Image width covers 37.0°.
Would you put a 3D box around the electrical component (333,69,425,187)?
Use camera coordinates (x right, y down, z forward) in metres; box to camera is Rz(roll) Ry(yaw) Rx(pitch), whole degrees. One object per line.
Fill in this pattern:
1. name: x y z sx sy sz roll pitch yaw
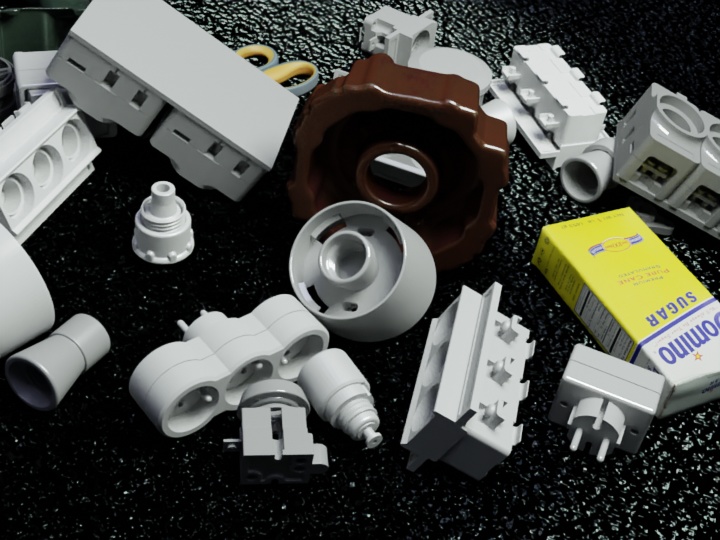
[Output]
1. electrical component: 0.030 -0.122 0.943 0.121 0.078 0.063 20 23 12

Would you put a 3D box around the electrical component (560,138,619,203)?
1. electrical component: 0.212 -0.090 0.961 0.045 0.045 0.055 37 49 27

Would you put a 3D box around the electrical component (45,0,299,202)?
1. electrical component: -0.153 -0.149 0.895 0.186 0.060 0.105 34 39 -17

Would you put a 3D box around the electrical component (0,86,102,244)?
1. electrical component: -0.268 -0.080 0.847 0.063 0.078 0.121 1 37 25

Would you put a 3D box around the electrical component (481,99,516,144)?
1. electrical component: 0.108 -0.129 0.985 0.055 0.045 0.045 -18 49 -27

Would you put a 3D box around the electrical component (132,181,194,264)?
1. electrical component: -0.151 -0.039 0.825 0.048 0.062 0.048 5 42 -5

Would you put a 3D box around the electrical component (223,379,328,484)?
1. electrical component: -0.056 0.105 0.698 0.066 0.048 0.055 1 50 -10

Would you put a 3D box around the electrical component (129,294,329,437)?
1. electrical component: -0.097 0.054 0.740 0.138 0.052 0.074 -24 51 -32

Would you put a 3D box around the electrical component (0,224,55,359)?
1. electrical component: -0.264 0.014 0.716 0.108 0.108 0.060 32 52 23

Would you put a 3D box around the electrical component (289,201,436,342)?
1. electrical component: 0.000 0.000 0.792 0.099 0.064 0.099 -6 71 18

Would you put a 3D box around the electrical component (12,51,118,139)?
1. electrical component: -0.247 -0.149 0.929 0.096 0.061 0.061 -7 44 -18

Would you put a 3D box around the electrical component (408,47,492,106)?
1. electrical component: 0.082 -0.173 1.023 0.080 0.051 0.080 5 42 -5

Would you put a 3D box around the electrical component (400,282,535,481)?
1. electrical component: 0.076 0.078 0.736 0.063 0.078 0.121 30 41 -10

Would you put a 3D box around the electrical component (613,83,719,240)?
1. electrical component: 0.301 -0.088 0.929 0.150 0.061 0.089 28 42 -8

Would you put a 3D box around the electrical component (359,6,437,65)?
1. electrical component: 0.038 -0.236 1.091 0.064 0.042 0.081 29 45 23

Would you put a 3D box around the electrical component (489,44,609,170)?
1. electrical component: 0.182 -0.158 1.016 0.079 0.063 0.121 -8 45 -19

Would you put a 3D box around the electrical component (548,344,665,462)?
1. electrical component: 0.165 0.101 0.740 0.066 0.047 0.076 21 43 13

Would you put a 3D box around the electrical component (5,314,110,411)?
1. electrical component: -0.200 0.059 0.726 0.044 0.044 0.065 24 39 16

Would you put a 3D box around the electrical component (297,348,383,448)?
1. electrical component: -0.010 0.088 0.727 0.040 0.040 0.078 -18 49 -27
